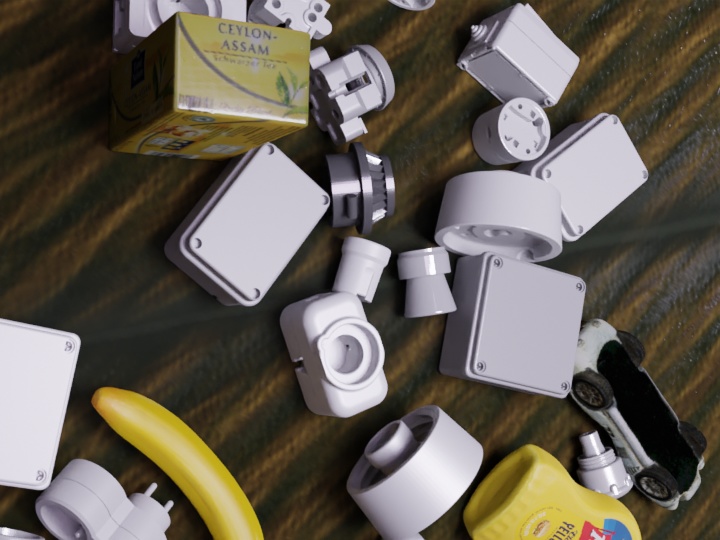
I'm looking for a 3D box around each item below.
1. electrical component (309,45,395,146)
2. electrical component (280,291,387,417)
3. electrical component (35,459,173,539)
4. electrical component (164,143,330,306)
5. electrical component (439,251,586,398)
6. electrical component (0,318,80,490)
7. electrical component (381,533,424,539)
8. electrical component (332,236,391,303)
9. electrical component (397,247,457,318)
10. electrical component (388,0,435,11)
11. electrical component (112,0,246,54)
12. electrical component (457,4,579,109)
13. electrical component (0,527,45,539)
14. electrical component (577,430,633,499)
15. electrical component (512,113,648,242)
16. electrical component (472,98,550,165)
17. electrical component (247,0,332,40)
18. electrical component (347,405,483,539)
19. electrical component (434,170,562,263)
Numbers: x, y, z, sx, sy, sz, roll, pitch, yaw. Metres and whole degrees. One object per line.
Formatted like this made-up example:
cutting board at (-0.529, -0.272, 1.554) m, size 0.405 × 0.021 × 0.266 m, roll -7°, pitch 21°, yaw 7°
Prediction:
electrical component at (-0.009, -0.150, 0.883) m, size 0.057 × 0.058 × 0.078 m, roll -30°, pitch 100°, yaw -23°
electrical component at (-0.019, 0.067, 0.860) m, size 0.054 × 0.059 × 0.095 m, roll -20°, pitch 95°, yaw -27°
electrical component at (-0.163, 0.188, 0.782) m, size 0.138 × 0.052 × 0.073 m, roll 51°, pitch 44°, yaw -14°
electrical component at (-0.086, -0.035, 0.834) m, size 0.078 × 0.057 × 0.113 m, roll 42°, pitch 69°, yaw -18°
electrical component at (0.134, 0.049, 0.942) m, size 0.109 × 0.056 × 0.108 m, roll 15°, pitch 80°, yaw -26°
electrical component at (-0.260, 0.087, 0.736) m, size 0.109 × 0.056 × 0.108 m, roll 15°, pitch 80°, yaw -26°
electrical component at (0.028, 0.262, 0.878) m, size 0.077 × 0.044 × 0.079 m, roll -36°, pitch 102°, yaw -25°
electrical component at (0.000, 0.000, 0.887) m, size 0.040 × 0.040 × 0.046 m, roll 21°, pitch 83°, yaw -25°
electrical component at (0.056, 0.010, 0.912) m, size 0.045 × 0.045 × 0.055 m, roll -8°, pitch 90°, yaw -28°
electrical component at (0.046, -0.259, 0.922) m, size 0.055 × 0.055 × 0.047 m, roll 30°, pitch 70°, yaw -22°
electrical component at (-0.136, -0.241, 0.821) m, size 0.089 × 0.062 × 0.150 m, roll 3°, pitch 85°, yaw -27°
electrical component at (0.138, -0.193, 0.960) m, size 0.096 × 0.062 × 0.061 m, roll 37°, pitch 71°, yaw -20°
electrical component at (-0.246, 0.208, 0.740) m, size 0.045 × 0.045 × 0.055 m, roll 17°, pitch 79°, yaw -25°
electrical component at (0.219, 0.179, 0.984) m, size 0.048 × 0.048 × 0.062 m, roll -18°, pitch 88°, yaw -27°
electrical component at (0.199, -0.084, 0.986) m, size 0.113 × 0.057 × 0.078 m, roll -38°, pitch 103°, yaw -25°
electrical component at (0.133, -0.122, 0.960) m, size 0.055 × 0.047 × 0.055 m, roll 2°, pitch 85°, yaw -27°
electrical component at (-0.061, -0.203, 0.861) m, size 0.066 × 0.055 × 0.048 m, roll 34°, pitch 72°, yaw -21°
electrical component at (0.037, 0.155, 0.859) m, size 0.060 × 0.108 × 0.108 m, roll 48°, pitch 67°, yaw -10°
electrical component at (0.120, -0.050, 0.917) m, size 0.108 × 0.108 × 0.060 m, roll 15°, pitch 74°, yaw -26°
